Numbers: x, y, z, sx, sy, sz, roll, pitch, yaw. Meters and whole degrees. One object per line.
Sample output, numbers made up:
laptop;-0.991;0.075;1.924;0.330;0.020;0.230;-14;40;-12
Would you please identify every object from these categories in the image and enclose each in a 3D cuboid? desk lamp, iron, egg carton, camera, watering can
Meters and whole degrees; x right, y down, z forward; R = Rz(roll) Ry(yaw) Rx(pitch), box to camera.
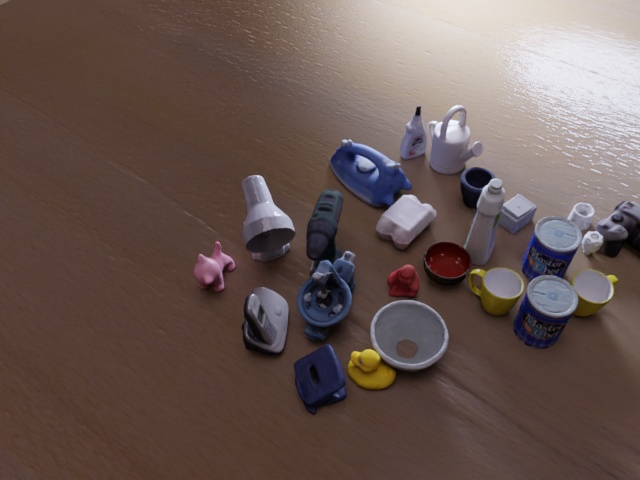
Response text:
desk lamp;-0.136;-0.038;1.374;0.118;0.214;0.203;-16;53;-9
iron;0.120;-0.201;1.536;0.257;0.141;0.119;34;61;26
egg carton;0.218;-0.049;1.457;0.107;0.069;0.150;33;60;25
camera;0.760;-0.018;1.386;0.143;0.101;0.136;-31;57;-20
watering can;0.363;-0.277;1.550;0.172;0.194;0.101;22;56;19

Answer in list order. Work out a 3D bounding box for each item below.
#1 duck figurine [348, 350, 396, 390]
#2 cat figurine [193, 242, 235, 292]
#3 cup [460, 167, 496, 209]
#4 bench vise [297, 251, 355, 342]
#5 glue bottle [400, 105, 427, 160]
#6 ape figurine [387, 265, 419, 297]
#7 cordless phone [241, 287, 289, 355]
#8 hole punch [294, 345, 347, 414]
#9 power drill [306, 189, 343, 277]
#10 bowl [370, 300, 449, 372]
duck figurine;0.109;0.265;1.205;0.104;0.086;0.077;15;54;15
cat figurine;-0.258;0.063;1.361;0.067;0.118;0.128;11;53;11
cup;0.414;-0.120;1.487;0.092;0.095;0.117;-27;55;-17
bench vise;0.013;0.092;1.261;0.121;0.220;0.207;4;52;7
glue bottle;0.265;-0.303;1.588;0.078;0.173;0.037;-25;55;-16
ape figurine;0.200;0.091;1.334;0.076;0.092;0.077;-37;59;-23
cordless phone;-0.124;0.152;1.242;0.094;0.185;0.147;0;52;3
hole punch;-0.002;0.288;1.189;0.101;0.091;0.108;-17;53;-10
power drill;0.012;0.005;1.336;0.075;0.209;0.229;6;52;8
bowl;0.190;0.219;1.245;0.167;0.075;0.167;-1;52;2
